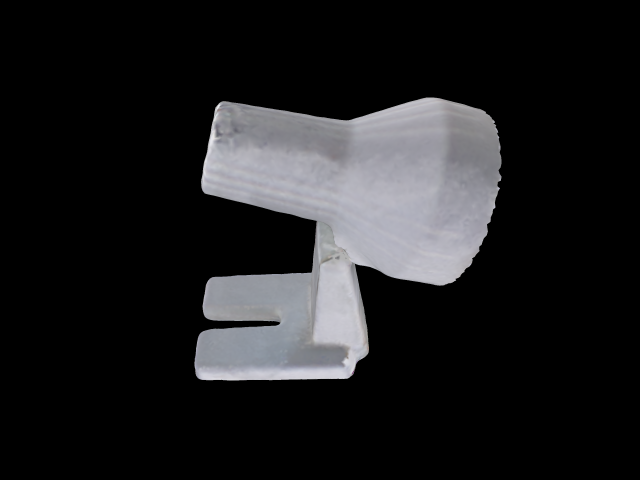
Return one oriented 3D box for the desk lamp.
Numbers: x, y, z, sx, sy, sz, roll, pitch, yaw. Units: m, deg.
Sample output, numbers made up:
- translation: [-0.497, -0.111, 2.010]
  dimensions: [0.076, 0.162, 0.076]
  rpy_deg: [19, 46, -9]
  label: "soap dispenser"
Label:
- translation: [0.004, 0.001, 0.400]
  dimensions: [0.203, 0.214, 0.118]
  rpy_deg: [-2, 43, -2]
  label: "desk lamp"
